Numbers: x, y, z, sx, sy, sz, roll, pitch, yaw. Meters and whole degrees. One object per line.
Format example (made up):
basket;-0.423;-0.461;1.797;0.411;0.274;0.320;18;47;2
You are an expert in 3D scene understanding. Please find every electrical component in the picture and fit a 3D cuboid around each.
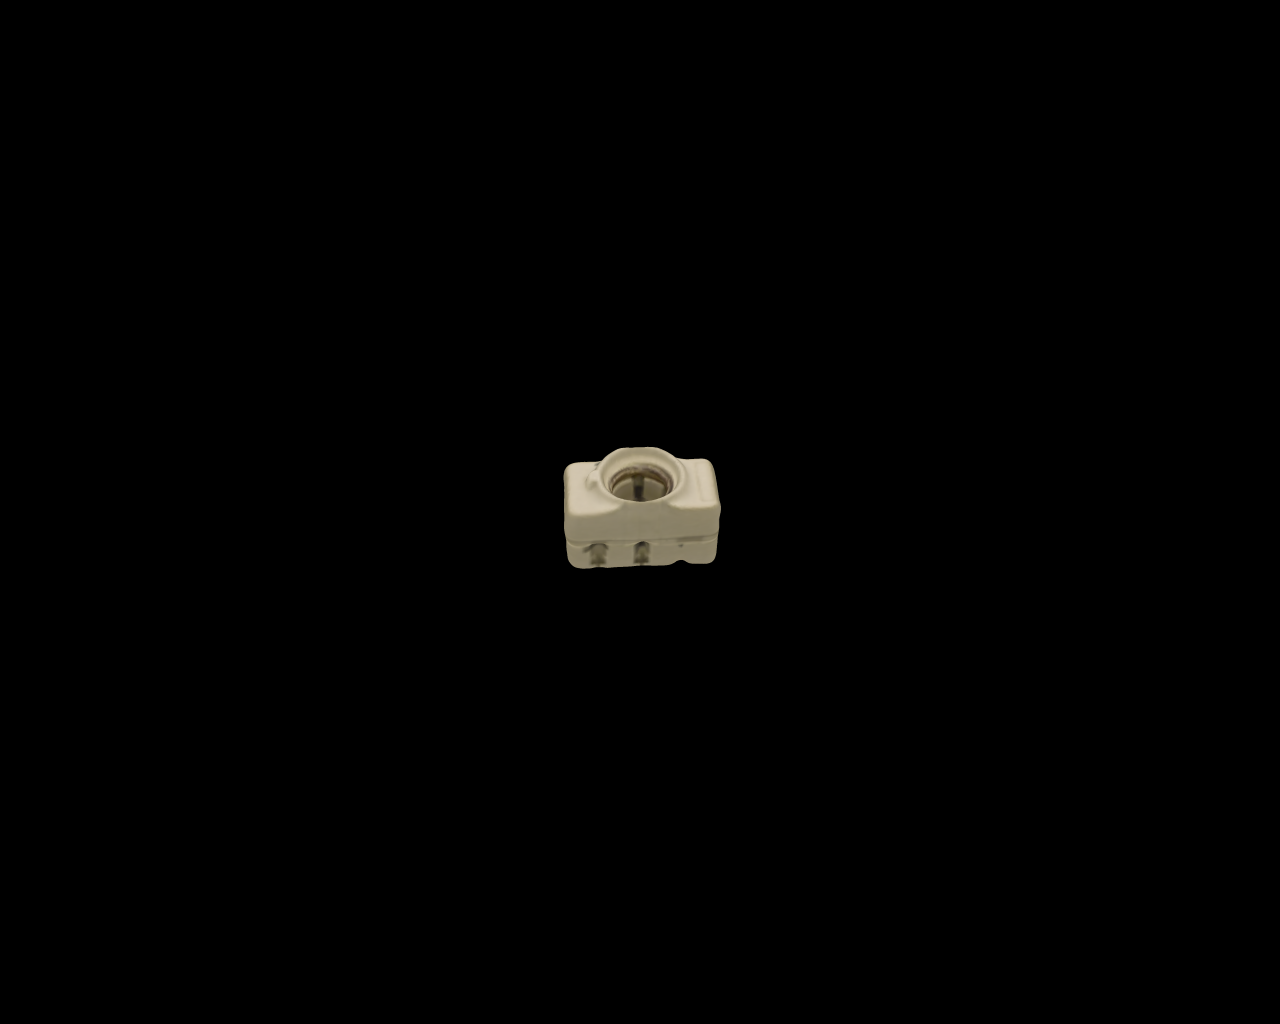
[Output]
electrical component;0.001;-0.003;0.650;0.089;0.055;0.050;-2;43;-2
